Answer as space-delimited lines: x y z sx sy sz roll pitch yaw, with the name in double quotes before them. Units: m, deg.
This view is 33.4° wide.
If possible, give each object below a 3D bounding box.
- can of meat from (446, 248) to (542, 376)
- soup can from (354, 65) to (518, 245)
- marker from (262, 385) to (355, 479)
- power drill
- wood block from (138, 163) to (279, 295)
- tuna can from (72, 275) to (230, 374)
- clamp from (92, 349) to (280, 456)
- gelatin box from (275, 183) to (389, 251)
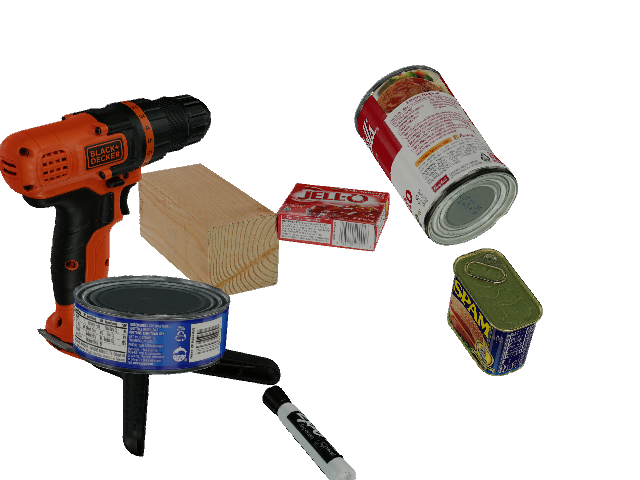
"can of meat" 0.170 0.074 1.067 0.057 0.102 0.084 -18 -39 -17
"soup can" 0.075 -0.055 0.693 0.068 0.102 0.068 -20 -35 -15
"marker" -0.012 0.149 0.827 0.020 0.020 0.121 0 26 -34
"power drill" -0.157 -0.014 0.830 0.057 0.188 0.184 18 28 41
"wood block" -0.138 -0.016 1.287 0.090 0.090 0.206 -12 26 -29
"tuna can" -0.094 0.046 0.591 0.086 0.034 0.086 5 11 -1
"clamp" -0.150 0.106 1.005 0.164 0.036 0.210 -18 40 -31
"gelatin box" 0.011 -0.022 0.942 0.089 0.030 0.073 7 25 11
